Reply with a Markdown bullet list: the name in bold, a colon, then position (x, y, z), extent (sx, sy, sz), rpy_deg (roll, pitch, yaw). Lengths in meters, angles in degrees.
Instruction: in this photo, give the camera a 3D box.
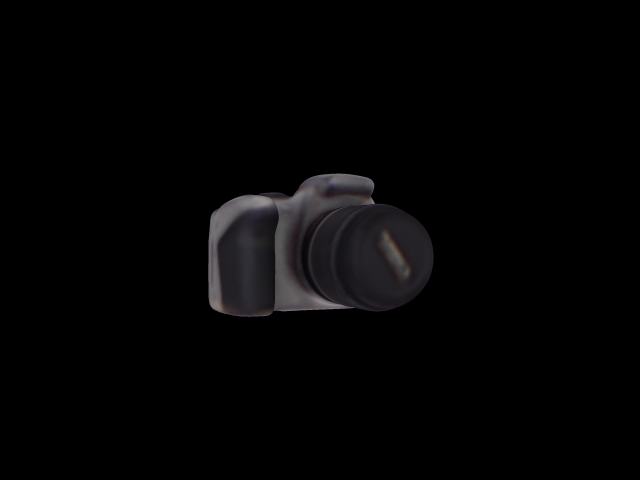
- **camera**: position (0.004, 0.001, 0.400), extent (0.143, 0.101, 0.136), rpy_deg (0, 0, -23)
